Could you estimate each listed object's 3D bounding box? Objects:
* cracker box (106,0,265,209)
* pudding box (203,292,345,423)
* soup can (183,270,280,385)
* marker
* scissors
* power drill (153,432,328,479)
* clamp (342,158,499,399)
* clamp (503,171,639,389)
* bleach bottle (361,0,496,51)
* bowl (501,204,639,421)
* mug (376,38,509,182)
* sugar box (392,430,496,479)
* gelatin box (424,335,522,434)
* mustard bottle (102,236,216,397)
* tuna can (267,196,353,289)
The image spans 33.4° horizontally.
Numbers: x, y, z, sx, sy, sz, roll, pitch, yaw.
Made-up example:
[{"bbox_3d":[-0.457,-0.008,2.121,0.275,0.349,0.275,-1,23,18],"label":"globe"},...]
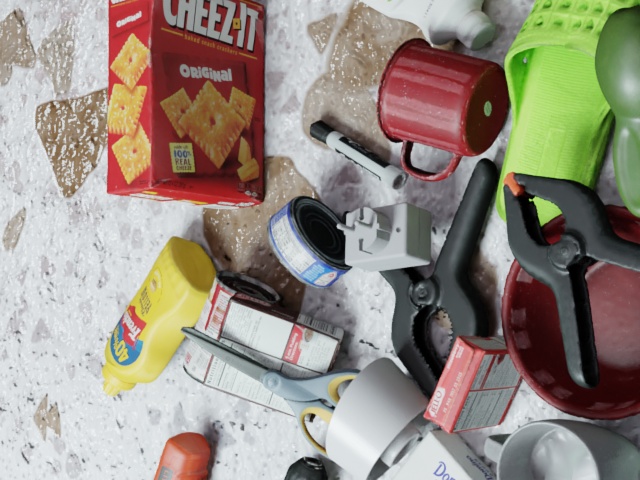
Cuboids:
[{"bbox_3d":[-0.127,-0.143,1.050,0.072,0.163,0.214,-3,84,37],"label":"cracker box"},{"bbox_3d":[-0.044,0.110,1.002,0.113,0.039,0.090,20,101,3],"label":"pudding box"},{"bbox_3d":[-0.089,0.090,1.057,0.069,0.068,0.102,31,106,37],"label":"soup can"},{"bbox_3d":[0.033,-0.082,1.006,0.121,0.020,0.020,36,108,36],"label":"marker"},{"bbox_3d":[-0.024,0.120,0.972,0.202,0.016,0.096,45,99,-3],"label":"scissors"},{"bbox_3d":[-0.083,0.263,1.042,0.188,0.057,0.184,27,103,38],"label":"power drill"},{"bbox_3d":[0.105,0.039,0.924,0.165,0.036,0.210,-29,65,34],"label":"clamp"},{"bbox_3d":[0.186,0.021,0.785,0.120,0.039,0.172,-53,51,16],"label":"clamp"},{"bbox_3d":[0.061,-0.249,0.971,0.251,0.067,0.103,48,132,27],"label":"bleach bottle"},{"bbox_3d":[0.222,0.055,0.813,0.162,0.055,0.162,-5,83,39],"label":"bowl"},{"bbox_3d":[0.104,-0.107,0.906,0.082,0.093,0.117,20,97,34],"label":"mug"},{"bbox_3d":[0.083,0.256,0.915,0.176,0.048,0.093,-53,56,18],"label":"sugar box"},{"bbox_3d":[0.129,0.115,0.862,0.030,0.089,0.073,30,105,36],"label":"gelatin box"},{"bbox_3d":[-0.180,0.094,1.135,0.192,0.058,0.096,-55,37,23],"label":"mustard bottle"},{"bbox_3d":[-0.006,0.001,0.987,0.034,0.085,0.086,-40,62,28],"label":"tuna can"}]
